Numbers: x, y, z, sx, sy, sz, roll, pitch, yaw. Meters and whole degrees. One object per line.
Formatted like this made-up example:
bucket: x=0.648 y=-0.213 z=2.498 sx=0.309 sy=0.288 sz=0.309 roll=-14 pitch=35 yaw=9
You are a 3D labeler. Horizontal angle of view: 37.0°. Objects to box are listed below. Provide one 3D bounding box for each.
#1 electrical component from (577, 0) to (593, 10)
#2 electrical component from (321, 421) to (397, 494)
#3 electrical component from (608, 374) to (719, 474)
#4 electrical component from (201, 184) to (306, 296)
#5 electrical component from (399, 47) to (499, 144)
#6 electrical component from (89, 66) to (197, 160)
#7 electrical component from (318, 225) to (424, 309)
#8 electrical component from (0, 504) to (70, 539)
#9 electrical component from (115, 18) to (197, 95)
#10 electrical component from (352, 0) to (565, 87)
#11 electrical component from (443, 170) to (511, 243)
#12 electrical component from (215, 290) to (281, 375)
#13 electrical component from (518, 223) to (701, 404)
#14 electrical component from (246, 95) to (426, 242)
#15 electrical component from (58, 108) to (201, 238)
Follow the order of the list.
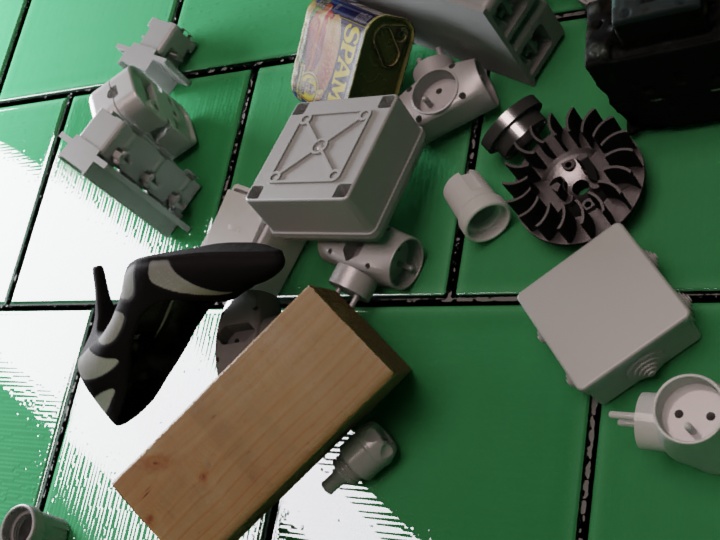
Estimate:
electrical component: x=0.215 y=-0.240 z=0.847 sx=0.099 sy=0.064 sz=0.099 roll=-16 pitch=65 yaw=39
electrical component: x=-0.003 y=0.143 z=0.799 sx=0.061 sy=0.035 sz=0.035 roll=-43 pitch=52 yaw=10
electrical component: x=0.197 y=0.096 z=0.671 sx=0.079 sy=0.077 sz=0.043 roll=0 pitch=68 yaw=32
electrical component: x=-0.096 y=-0.018 z=0.917 sx=0.062 sy=0.061 sz=0.096 roll=21 pitch=80 yaw=37
electrical component: x=0.066 y=-0.151 z=0.892 sx=0.077 sy=0.044 sz=0.079 roll=-26 pitch=58 yaw=19
electrical component: x=-0.209 y=-0.141 z=1.025 sx=0.059 sy=0.095 sz=0.053 roll=-32 pitch=55 yaw=15
electrical component: x=0.000 y=0.000 z=0.860 sx=0.077 sy=0.043 sz=0.079 roll=21 pitch=80 yaw=37
electrical component: x=-0.277 y=0.224 z=0.920 sx=0.040 sy=0.046 sz=0.040 roll=-14 pitch=61 yaw=26
electrical component: x=-0.204 y=-0.219 z=1.094 sx=0.081 sy=0.042 sz=0.063 roll=24 pitch=80 yaw=37
electrical component: x=0.068 y=-0.230 z=0.891 sx=0.186 sy=0.105 sz=0.060 roll=30 pitch=85 yaw=38
electrical component: x=0.089 y=-0.050 z=0.833 sx=0.040 sy=0.040 sz=0.046 roll=-38 pitch=47 yaw=10
electrical component: x=-0.075 y=0.057 z=0.879 sx=0.079 sy=0.043 sz=0.077 roll=-10 pitch=63 yaw=27
electrical component: x=0.171 y=0.032 z=0.736 sx=0.100 sy=0.048 sz=0.099 roll=-37 pitch=53 yaw=11
electrical component: x=-0.018 y=-0.080 z=0.854 sx=0.109 sy=0.056 sz=0.108 roll=2 pitch=56 yaw=38
electrical component: x=-0.205 y=-0.090 z=0.981 sx=0.079 sy=0.121 sz=0.063 roll=33 pitch=84 yaw=38
